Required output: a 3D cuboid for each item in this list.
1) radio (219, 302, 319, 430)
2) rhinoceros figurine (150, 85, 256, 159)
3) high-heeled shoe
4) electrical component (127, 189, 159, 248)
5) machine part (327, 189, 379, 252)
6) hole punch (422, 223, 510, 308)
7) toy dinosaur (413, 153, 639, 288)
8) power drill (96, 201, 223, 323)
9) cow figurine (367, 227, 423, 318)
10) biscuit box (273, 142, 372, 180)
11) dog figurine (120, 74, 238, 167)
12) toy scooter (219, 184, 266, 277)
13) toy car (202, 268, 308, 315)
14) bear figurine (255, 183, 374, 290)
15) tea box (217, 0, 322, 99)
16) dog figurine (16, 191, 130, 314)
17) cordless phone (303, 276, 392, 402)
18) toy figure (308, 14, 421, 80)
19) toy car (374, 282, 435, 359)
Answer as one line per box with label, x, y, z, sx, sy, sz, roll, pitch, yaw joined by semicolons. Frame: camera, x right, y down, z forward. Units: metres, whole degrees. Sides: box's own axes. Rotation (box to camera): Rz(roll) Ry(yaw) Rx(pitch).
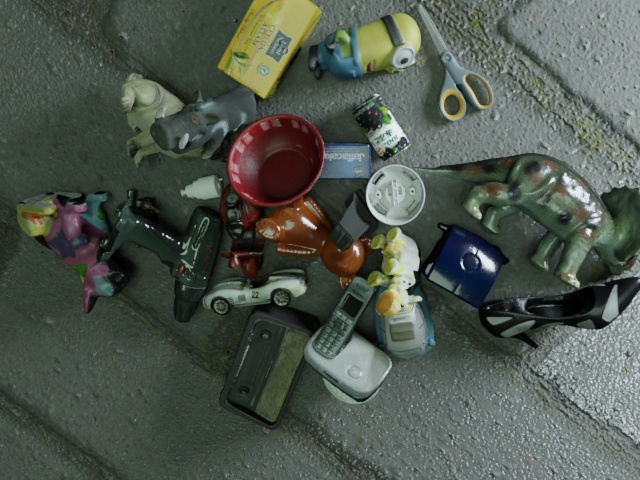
radio;-0.100;0.237;1.036;0.131;0.073;0.229;22;106;1
rhinoceros figurine;-0.176;-0.183;0.838;0.073;0.190;0.112;55;142;2
high-heeled shoe;0.400;0.101;0.918;0.145;0.086;0.248;39;119;-14
electrical component;-0.337;-0.038;1.011;0.078;0.045;0.102;15;106;2
machine part;0.060;-0.031;0.914;0.039;0.139;0.084;-22;104;36
hole punch;0.249;0.045;0.933;0.142;0.092;0.115;30;103;3
toy dinosaur;0.369;-0.064;0.877;0.405;0.131;0.192;38;94;1
power drill;-0.289;0.033;0.974;0.207;0.086;0.232;22;101;-23
cow figurine;0.136;0.067;0.915;0.098;0.167;0.068;30;139;-28
biscuit box;-0.011;-0.138;0.933;0.203;0.059;0.062;1;104;7
dog figurine;-0.238;-0.214;0.938;0.191;0.121;0.172;-9;97;-10
toy scooter;-0.140;-0.014;0.945;0.075;0.135;0.183;-4;103;10
toy car;-0.122;0.094;1.002;0.202;0.073;0.056;-8;107;10
bear figurine;-0.002;-0.003;0.934;0.196;0.132;0.120;32;80;5
tea box;-0.083;-0.330;0.889;0.098;0.068;0.169;32;106;-1
dog figurine;-0.459;0.024;1.015;0.192;0.108;0.219;0;107;7
cordless phone;0.071;0.167;0.931;0.147;0.088;0.184;32;99;24
toy figure;0.072;-0.309;0.867;0.180;0.082;0.089;-4;107;11
toy car;0.151;0.150;0.965;0.109;0.103;0.161;-8;105;9
